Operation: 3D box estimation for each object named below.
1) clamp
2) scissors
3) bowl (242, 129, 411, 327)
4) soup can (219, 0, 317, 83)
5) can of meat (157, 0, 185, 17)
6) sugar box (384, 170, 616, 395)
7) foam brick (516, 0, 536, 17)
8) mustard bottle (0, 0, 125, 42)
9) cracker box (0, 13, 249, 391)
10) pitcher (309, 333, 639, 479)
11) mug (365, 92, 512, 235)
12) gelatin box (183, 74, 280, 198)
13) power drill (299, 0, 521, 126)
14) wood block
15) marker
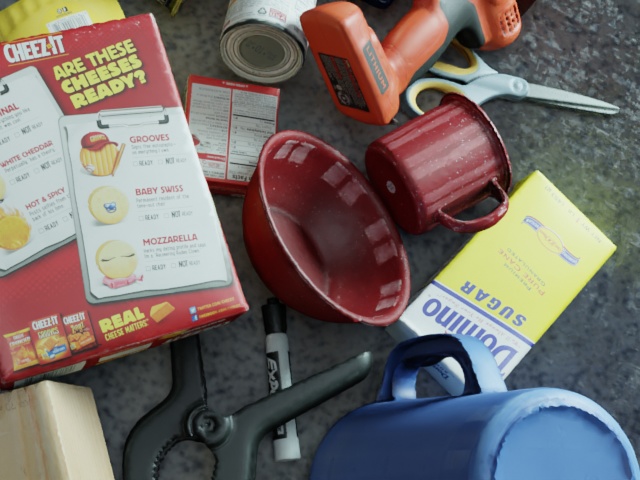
[{"bbox_3d":[-0.066,0.131,0.751,0.164,0.036,0.210,20,73,6],"label":"clamp"},{"bbox_3d":[0.153,-0.115,0.901,0.201,0.016,0.096,25,68,-5],"label":"scissors"},{"bbox_3d":[-0.005,0.001,0.782,0.162,0.055,0.162,35,37,-33],"label":"bowl"},{"bbox_3d":[-0.038,-0.182,0.834,0.068,0.069,0.102,15,56,-9],"label":"soup can"},{"bbox_3d":[-0.123,-0.244,0.844,0.084,0.058,0.102,33,69,-11],"label":"can of meat"},{"bbox_3d":[0.143,0.037,0.837,0.093,0.048,0.176,44,67,2],"label":"sugar box"},{"bbox_3d":[0.170,-0.235,0.910,0.053,0.078,0.051,27,68,-7],"label":"foam brick"},{"bbox_3d":[-0.160,-0.096,0.794,0.096,0.058,0.191,-26,81,-27],"label":"mustard bottle"},{"bbox_3d":[-0.160,-0.026,0.705,0.164,0.072,0.214,-16,82,-21],"label":"cracker box"},{"bbox_3d":[0.091,0.149,0.684,0.144,0.243,0.149,-41,93,-24],"label":"pitcher"},{"bbox_3d":[0.095,-0.048,0.823,0.081,0.093,0.117,-29,58,-16],"label":"mug"},{"bbox_3d":[-0.071,-0.078,0.827,0.073,0.030,0.089,7,71,-14],"label":"gelatin box"},{"bbox_3d":[0.073,-0.192,0.820,0.187,0.057,0.184,-41,127,-21],"label":"power drill"},{"bbox_3d":[-0.174,0.202,0.673,0.090,0.091,0.206,-17,78,2],"label":"wood block"},{"bbox_3d":[-0.029,0.102,0.788,0.020,0.020,0.121,-2,74,-15],"label":"marker"}]
